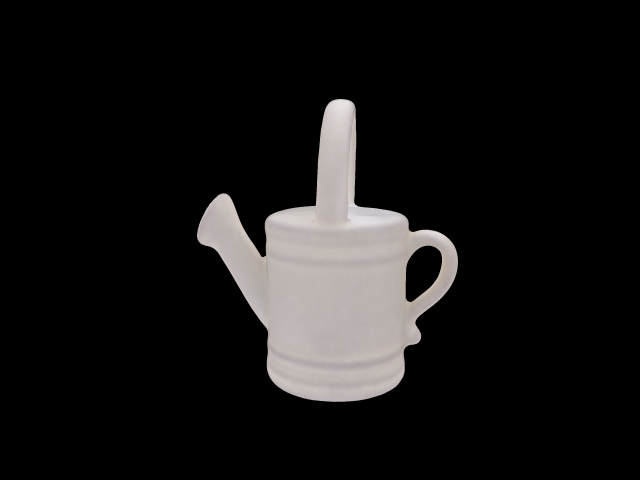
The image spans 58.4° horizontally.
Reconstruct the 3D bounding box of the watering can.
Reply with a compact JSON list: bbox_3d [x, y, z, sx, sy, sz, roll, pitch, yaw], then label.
[{"bbox_3d":[0.003,0.002,0.398,0.173,0.194,0.100,-3,11,-13],"label":"watering can"}]
